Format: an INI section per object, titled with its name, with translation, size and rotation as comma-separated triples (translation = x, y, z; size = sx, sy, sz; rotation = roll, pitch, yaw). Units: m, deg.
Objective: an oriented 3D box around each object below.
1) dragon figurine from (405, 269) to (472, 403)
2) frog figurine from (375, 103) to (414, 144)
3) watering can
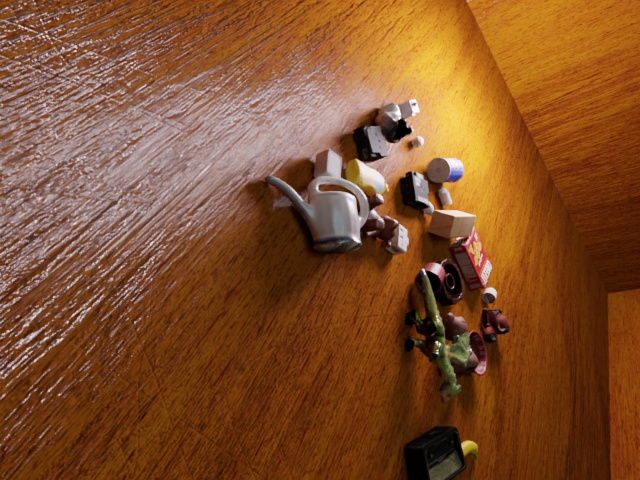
[dragon figurine]
translation = 0.404, 0.315, 1.684
size = 0.240, 0.121, 0.419
rotation = 28, 57, -31
[frog figurine]
translation = 0.251, -0.432, 1.878
size = 0.137, 0.120, 0.162
rotation = 4, 37, -41
[watering can]
translation = 0.004, -0.071, 1.417
size = 0.348, 0.103, 0.227
rotation = 2, 74, -36
